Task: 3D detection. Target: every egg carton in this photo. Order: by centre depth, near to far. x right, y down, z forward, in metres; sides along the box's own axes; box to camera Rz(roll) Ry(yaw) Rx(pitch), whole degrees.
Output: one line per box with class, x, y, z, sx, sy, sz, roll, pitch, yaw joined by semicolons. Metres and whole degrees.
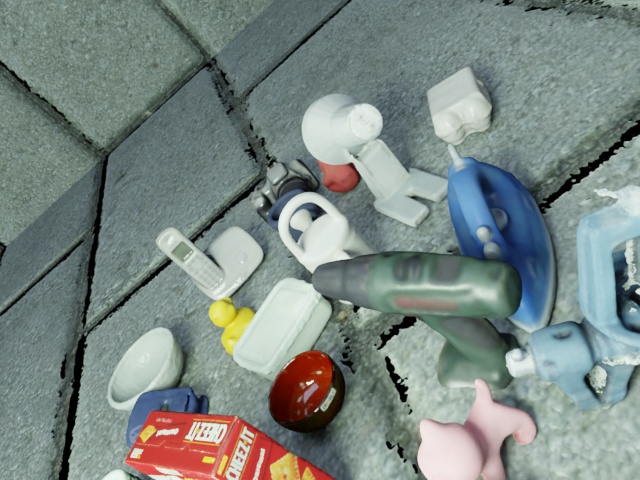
egg carton;0.247;-0.239;1.014;0.107;0.070;0.150;-28;35;24

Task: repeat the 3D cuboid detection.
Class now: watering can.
watering can;0.007;0.005;0.884;0.172;0.195;0.101;6;57;51

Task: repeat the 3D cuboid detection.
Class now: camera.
camera;-0.071;-0.091;1.169;0.143;0.101;0.136;-41;32;5

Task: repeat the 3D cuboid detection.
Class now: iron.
iron;0.216;-0.014;0.722;0.118;0.142;0.258;-30;35;22

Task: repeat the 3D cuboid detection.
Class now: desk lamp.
desk lamp;0.085;-0.147;0.953;0.118;0.214;0.202;-48;32;-7

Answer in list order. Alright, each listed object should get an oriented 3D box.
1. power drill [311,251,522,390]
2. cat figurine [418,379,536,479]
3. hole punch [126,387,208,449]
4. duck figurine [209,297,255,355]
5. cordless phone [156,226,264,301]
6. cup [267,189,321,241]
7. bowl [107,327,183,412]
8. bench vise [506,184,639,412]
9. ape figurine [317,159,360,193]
power drill;0.127;0.086;0.642;0.228;0.209;0.076;-11;45;41
cat figurine;0.146;0.201;0.574;0.067;0.118;0.128;9;59;52
hole punch;-0.247;0.293;0.933;0.101;0.091;0.108;-30;35;21
duck figurine;-0.160;0.145;1.011;0.077;0.086;0.104;-31;34;19
cordless phone;-0.214;0.019;1.124;0.148;0.186;0.093;-48;32;-6
cup;-0.027;-0.036;1.062;0.117;0.095;0.092;-6;48;44
bowl;-0.310;0.252;1.068;0.167;0.075;0.167;-29;35;23
bench vise;0.261;0.063;0.509;0.207;0.220;0.121;-42;32;3
ape figurine;0.030;-0.140;1.121;0.078;0.092;0.076;-42;32;4
